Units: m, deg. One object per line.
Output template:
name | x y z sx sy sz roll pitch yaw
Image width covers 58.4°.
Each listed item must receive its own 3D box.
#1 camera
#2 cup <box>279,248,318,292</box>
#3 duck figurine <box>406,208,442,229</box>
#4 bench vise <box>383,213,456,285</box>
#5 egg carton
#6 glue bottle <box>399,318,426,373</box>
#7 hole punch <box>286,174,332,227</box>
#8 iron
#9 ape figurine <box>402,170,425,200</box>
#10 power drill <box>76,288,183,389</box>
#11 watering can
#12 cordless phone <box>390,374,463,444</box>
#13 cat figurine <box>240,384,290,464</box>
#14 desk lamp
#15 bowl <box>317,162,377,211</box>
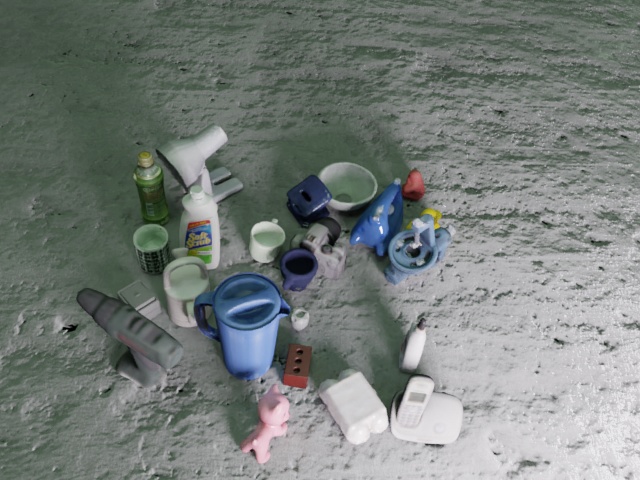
camera | 0.013 0.005 1.439 0.143 0.101 0.137 26 52 14
cup | -0.058 0.090 1.363 0.091 0.095 0.118 22 51 11
duck figurine | 0.280 -0.046 1.526 0.105 0.086 0.077 -21 56 -23
bench vise | 0.249 -0.007 1.402 0.121 0.220 0.208 31 54 18
egg carton | 0.070 0.343 1.186 0.107 0.069 0.150 -23 57 -24
glue bottle | 0.205 0.218 1.241 0.037 0.173 0.078 8 50 0
hole punch | -0.030 -0.106 1.533 0.101 0.091 0.108 -23 57 -24
iron | 0.172 -0.086 1.509 0.118 0.141 0.258 22 51 11
ape figurine | 0.264 -0.161 1.616 0.078 0.092 0.076 -35 62 -30
power drill | -0.377 0.206 1.151 0.229 0.208 0.076 24 52 13
watering can | -0.297 0.095 1.263 0.101 0.194 0.172 -30 60 -27
cordless phone | 0.221 0.330 1.141 0.147 0.185 0.094 5 50 -3
cat figurine | -0.102 0.355 1.123 0.067 0.118 0.128 24 52 13
desk lamp | -0.311 -0.194 1.489 0.204 0.213 0.117 -33 61 -29
bowl | 0.071 -0.135 1.580 0.167 0.075 0.167 4 50 -4
